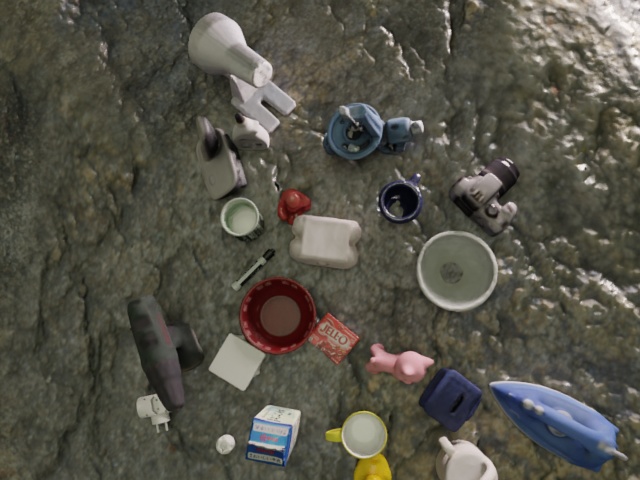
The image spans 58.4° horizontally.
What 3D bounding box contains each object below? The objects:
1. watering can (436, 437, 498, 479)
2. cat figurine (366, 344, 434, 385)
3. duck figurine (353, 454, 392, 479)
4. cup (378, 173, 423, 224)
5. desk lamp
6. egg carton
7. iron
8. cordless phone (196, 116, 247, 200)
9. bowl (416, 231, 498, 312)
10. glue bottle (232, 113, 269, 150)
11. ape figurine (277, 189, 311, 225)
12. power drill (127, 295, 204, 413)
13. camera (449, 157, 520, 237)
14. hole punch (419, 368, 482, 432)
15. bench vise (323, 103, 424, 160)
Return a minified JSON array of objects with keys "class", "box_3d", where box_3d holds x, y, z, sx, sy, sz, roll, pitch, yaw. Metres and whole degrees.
[{"class":"watering can","box_3d":[0.289,0.453,1.082,0.172,0.194,0.101,30,84,7]},{"class":"cat figurine","box_3d":[0.159,0.253,1.157,0.127,0.118,0.067,11,82,4]},{"class":"duck figurine","box_3d":[0.106,0.481,1.141,0.077,0.086,0.104,4,81,4]},{"class":"cup","box_3d":[0.174,-0.084,1.219,0.091,0.095,0.118,32,84,7]},{"class":"desk lamp","box_3d":[-0.161,-0.356,1.216,0.203,0.213,0.118,39,85,8]},{"class":"egg carton","box_3d":[0.011,0.004,1.226,0.150,0.069,0.107,6,82,4]},{"class":"iron","box_3d":[0.460,0.354,1.116,0.258,0.141,0.119,28,84,6]},{"class":"cordless phone","box_3d":[-0.224,-0.173,1.205,0.094,0.185,0.147,-21,81,0]},{"class":"bowl","box_3d":[0.281,0.068,1.202,0.167,0.075,0.167,0,81,3]},{"class":"glue bottle","box_3d":[-0.156,-0.234,1.218,0.078,0.173,0.037,1,81,3]},{"class":"ape figurine","box_3d":[-0.058,-0.078,1.231,0.078,0.092,0.076,-9,81,1]},{"class":"power drill","box_3d":[-0.300,0.222,1.137,0.075,0.208,0.229,-27,81,-1]},{"class":"camera","box_3d":[0.368,-0.102,1.210,0.137,0.101,0.143,-44,82,-4]},{"class":"hole punch","box_3d":[0.268,0.322,1.155,0.101,0.091,0.109,35,84,7]},{"class":"bench vise","box_3d":[0.105,-0.244,1.184,0.207,0.220,0.121,-22,81,-1]}]
